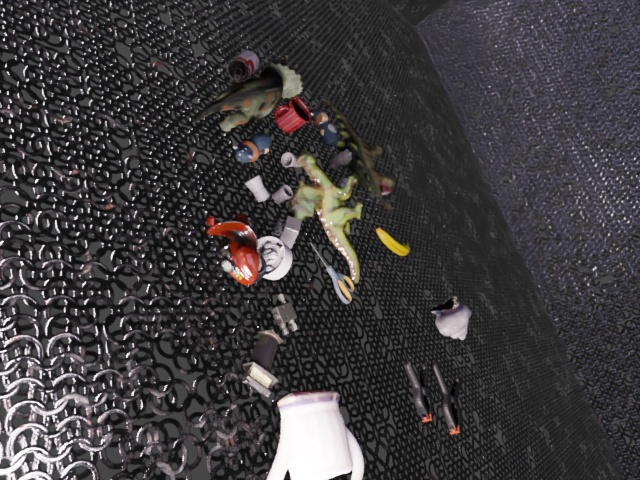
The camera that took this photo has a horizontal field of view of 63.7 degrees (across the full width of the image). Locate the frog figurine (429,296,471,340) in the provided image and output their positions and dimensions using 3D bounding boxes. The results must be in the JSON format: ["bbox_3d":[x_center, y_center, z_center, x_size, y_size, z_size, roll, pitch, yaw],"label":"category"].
[{"bbox_3d":[0.481,0.296,1.824,0.139,0.122,0.158,-33,103,-27],"label":"frog figurine"}]

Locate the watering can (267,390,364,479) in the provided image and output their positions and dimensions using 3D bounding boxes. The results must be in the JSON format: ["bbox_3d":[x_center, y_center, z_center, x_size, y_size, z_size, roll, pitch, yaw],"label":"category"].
[{"bbox_3d":[-0.032,0.406,1.000,0.345,0.103,0.229,17,50,-47],"label":"watering can"}]

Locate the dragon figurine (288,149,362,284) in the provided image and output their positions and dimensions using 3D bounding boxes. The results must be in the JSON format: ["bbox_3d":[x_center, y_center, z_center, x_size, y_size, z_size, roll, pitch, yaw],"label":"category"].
[{"bbox_3d":[0.005,-0.075,1.496,0.243,0.120,0.416,3,71,-34],"label":"dragon figurine"}]
